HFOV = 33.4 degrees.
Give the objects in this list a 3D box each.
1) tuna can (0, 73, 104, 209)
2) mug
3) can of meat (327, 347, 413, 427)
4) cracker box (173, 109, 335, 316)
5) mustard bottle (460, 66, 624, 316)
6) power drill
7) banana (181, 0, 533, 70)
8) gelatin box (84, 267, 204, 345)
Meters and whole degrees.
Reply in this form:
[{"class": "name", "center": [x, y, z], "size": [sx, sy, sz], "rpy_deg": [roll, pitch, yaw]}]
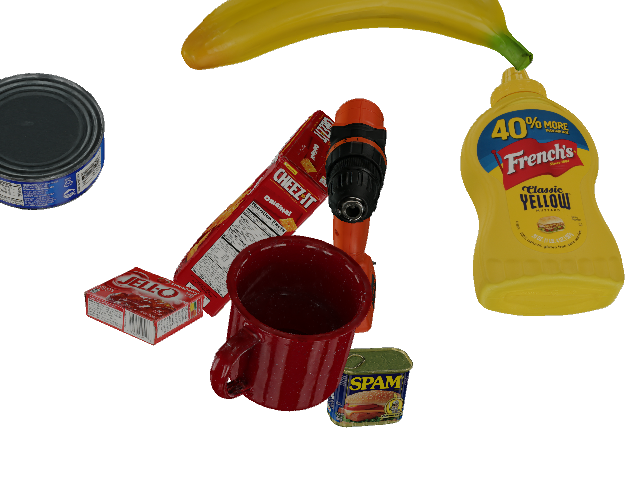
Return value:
[{"class": "tuna can", "center": [-0.177, -0.061, 0.664], "size": [0.086, 0.086, 0.034], "rpy_deg": [0, -35, -10]}, {"class": "mug", "center": [-0.027, 0.063, 0.691], "size": [0.093, 0.082, 0.117], "rpy_deg": [34, 47, 22]}, {"class": "can of meat", "center": [0.061, 0.188, 1.361], "size": [0.102, 0.084, 0.057], "rpy_deg": [0, 24, -17]}, {"class": "cracker box", "center": [-0.063, -0.034, 1.214], "size": [0.214, 0.072, 0.164], "rpy_deg": [-46, 7, 28]}, {"class": "mustard bottle", "center": [0.149, -0.043, 0.750], "size": [0.096, 0.191, 0.058], "rpy_deg": [-2, -31, -1]}, {"class": "power drill", "center": [0.028, -0.013, 0.954], "size": [0.057, 0.188, 0.184], "rpy_deg": [7, 32, 2]}, {"class": "banana", "center": [0.020, -0.128, 0.601], "size": [0.197, 0.069, 0.037], "rpy_deg": [-3, -41, -8]}, {"class": "gelatin box", "center": [-0.167, 0.060, 1.015], "size": [0.089, 0.030, 0.073], "rpy_deg": [19, 28, 28]}]
